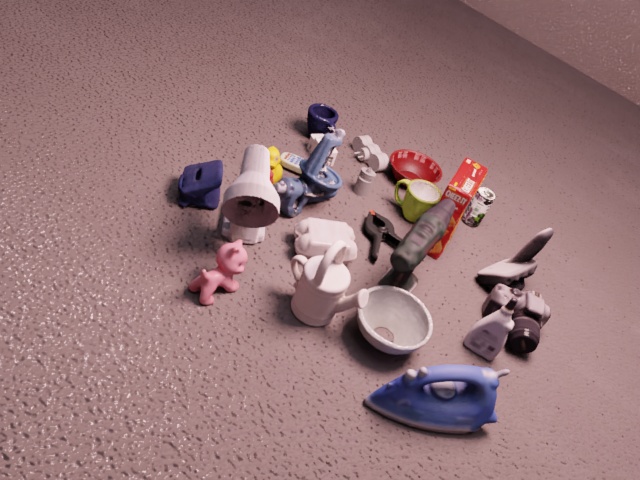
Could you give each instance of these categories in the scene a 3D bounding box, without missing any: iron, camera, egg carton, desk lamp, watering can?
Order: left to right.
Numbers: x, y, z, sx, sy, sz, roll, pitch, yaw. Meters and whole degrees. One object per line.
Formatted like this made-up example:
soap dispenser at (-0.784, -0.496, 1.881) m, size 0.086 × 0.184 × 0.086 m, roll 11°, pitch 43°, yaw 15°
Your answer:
desk lamp at (-0.156, -0.089, 1.258) m, size 0.118 × 0.213 × 0.203 m, roll 9°, pitch 42°, yaw -13°
egg carton at (0.012, 0.005, 1.337) m, size 0.150 × 0.069 × 0.107 m, roll 7°, pitch 43°, yaw -15°
watering can at (0.018, 0.082, 1.162) m, size 0.173 × 0.194 × 0.101 m, roll 20°, pitch 41°, yaw -1°
iron at (0.224, 0.278, 1.077) m, size 0.259 × 0.141 × 0.118 m, roll 7°, pitch 43°, yaw -16°
camera at (0.455, 0.179, 1.309) m, size 0.143 × 0.101 × 0.137 m, roll 23°, pitch 41°, yaw 2°

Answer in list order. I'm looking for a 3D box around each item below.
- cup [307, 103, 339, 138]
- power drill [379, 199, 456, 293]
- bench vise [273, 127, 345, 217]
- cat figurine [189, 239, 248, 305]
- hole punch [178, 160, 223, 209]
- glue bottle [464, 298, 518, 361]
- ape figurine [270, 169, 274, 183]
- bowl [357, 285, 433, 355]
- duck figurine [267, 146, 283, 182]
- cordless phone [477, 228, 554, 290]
cup at (0.006, -0.330, 1.673) m, size 0.092 × 0.095 × 0.117 m, roll -10°, pitch 50°, yaw -30°
power drill at (0.214, 0.027, 1.290) m, size 0.075 × 0.208 × 0.230 m, roll 33°, pitch 43°, yaw 14°
bench vise at (-0.012, -0.160, 1.389) m, size 0.121 × 0.220 × 0.208 m, roll 33°, pitch 43°, yaw 14°
cat figurine at (-0.197, 0.055, 1.160) m, size 0.067 × 0.118 × 0.128 m, roll 40°, pitch 44°, yaw 21°
hole punch at (-0.281, -0.137, 1.351) m, size 0.101 × 0.091 × 0.108 m, roll 8°, pitch 43°, yaw -14°
glue bottle at (0.374, 0.182, 1.217) m, size 0.078 × 0.173 × 0.037 m, roll 33°, pitch 43°, yaw 14°
ape figurine at (-0.139, -0.138, 1.410) m, size 0.076 × 0.092 × 0.078 m, roll 17°, pitch 41°, yaw -4°
bowl at (0.147, 0.179, 1.201) m, size 0.167 × 0.075 × 0.167 m, roll 12°, pitch 42°, yaw -10°
duck figurine at (-0.129, -0.205, 1.490) m, size 0.077 × 0.086 × 0.104 m, roll 11°, pitch 42°, yaw -11°
cordless phone at (0.483, 0.044, 1.401) m, size 0.148 × 0.185 × 0.094 m, roll -21°, pitch 55°, yaw -37°
